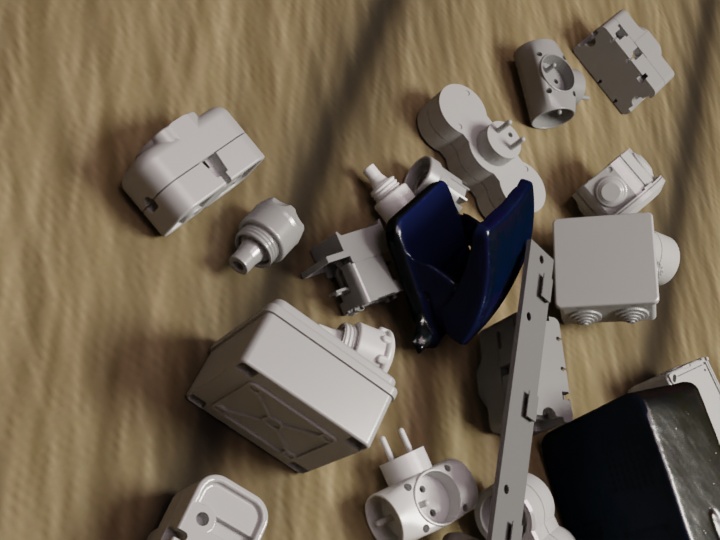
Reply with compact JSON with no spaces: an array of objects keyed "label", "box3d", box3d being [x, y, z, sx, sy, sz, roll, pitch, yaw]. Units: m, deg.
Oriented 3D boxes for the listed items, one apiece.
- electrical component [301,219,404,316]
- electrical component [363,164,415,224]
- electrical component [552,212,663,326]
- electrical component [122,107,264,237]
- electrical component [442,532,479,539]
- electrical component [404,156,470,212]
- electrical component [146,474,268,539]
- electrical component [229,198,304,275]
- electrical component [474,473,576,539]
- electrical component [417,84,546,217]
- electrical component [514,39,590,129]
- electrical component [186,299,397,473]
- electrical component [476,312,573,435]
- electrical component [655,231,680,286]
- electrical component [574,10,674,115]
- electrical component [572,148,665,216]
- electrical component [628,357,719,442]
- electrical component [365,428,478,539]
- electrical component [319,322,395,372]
[{"label":"electrical component","box3d":[0.000,0.000,0.857,0.081,0.042,0.063,-19,84,-36]},{"label":"electrical component","box3d":[0.025,-0.062,0.906,0.035,0.035,0.061,-38,89,-38]},{"label":"electrical component","box3d":[0.221,0.001,0.966,0.100,0.048,0.099,-4,64,14]},{"label":"electrical component","box3d":[-0.127,-0.077,0.803,0.059,0.054,0.095,51,52,-3]},{"label":"electrical component","box3d":[0.071,0.229,0.795,0.045,0.045,0.055,41,54,-10]},{"label":"electrical component","box3d":[0.067,-0.071,0.934,0.046,0.040,0.040,29,56,-25]},{"label":"electrical component","box3d":[-0.107,0.186,0.693,0.054,0.059,0.095,35,55,-15]},{"label":"electrical component","box3d":[-0.075,-0.022,0.818,0.043,0.043,0.062,45,54,-7]},{"label":"electrical component","box3d":[0.148,0.223,0.843,0.074,0.052,0.138,-13,76,-56]},{"label":"electrical component","box3d":[0.118,-0.108,0.960,0.138,0.074,0.052,52,52,-2]},{"label":"electrical component","box3d":[0.195,-0.182,1.061,0.079,0.044,0.077,1,69,-32]},{"label":"electrical component","box3d":[-0.049,0.084,0.746,0.109,0.109,0.056,36,57,-14]},{"label":"electrical component","box3d":[0.134,0.088,0.892,0.050,0.056,0.089,9,65,-29]},{"label":"electrical component","box3d":[0.271,-0.013,1.027,0.047,0.055,0.055,13,62,-31]},{"label":"electrical component","box3d":[0.279,-0.219,1.127,0.089,0.050,0.056,51,52,-3]},{"label":"electrical component","box3d":[0.245,-0.075,1.023,0.051,0.080,0.080,51,52,4]},{"label":"electrical component","box3d":[0.293,0.137,0.968,0.062,0.061,0.096,-16,78,-36]},{"label":"electrical component","box3d":[0.040,0.158,0.808,0.077,0.044,0.079,-17,78,-37]},{"label":"electrical component","box3d":[-0.007,0.060,0.824,0.062,0.048,0.048,22,58,-15]}]
